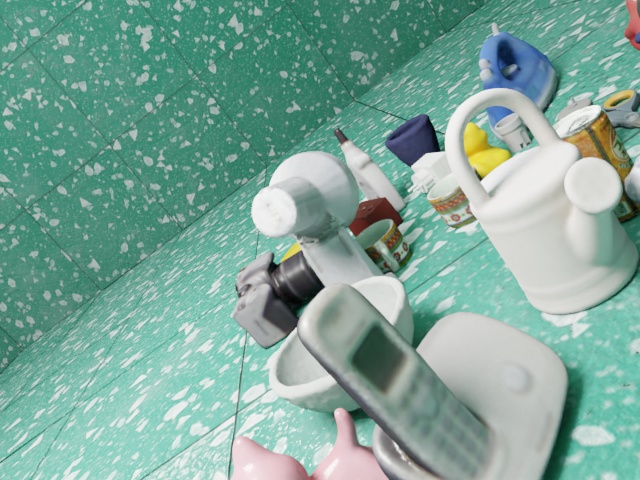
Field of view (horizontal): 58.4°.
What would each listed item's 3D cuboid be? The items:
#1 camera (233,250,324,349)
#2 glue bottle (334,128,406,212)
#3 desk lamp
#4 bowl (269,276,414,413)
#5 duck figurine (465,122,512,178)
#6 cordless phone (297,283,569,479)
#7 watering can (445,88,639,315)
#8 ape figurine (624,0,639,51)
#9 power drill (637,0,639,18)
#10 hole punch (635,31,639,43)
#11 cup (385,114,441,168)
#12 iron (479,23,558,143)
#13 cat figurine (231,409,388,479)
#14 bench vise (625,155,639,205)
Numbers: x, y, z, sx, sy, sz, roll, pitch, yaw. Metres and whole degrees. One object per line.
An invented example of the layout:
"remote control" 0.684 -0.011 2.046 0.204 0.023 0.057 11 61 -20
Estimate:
"camera" -0.058 0.069 0.875 0.136 0.101 0.143 -33 16 17
"glue bottle" 0.077 -0.118 0.975 0.037 0.173 0.078 -41 16 -11
"desk lamp" 0.007 0.003 0.710 0.117 0.214 0.203 -32 17 20
"bowl" 0.034 0.117 0.581 0.167 0.075 0.167 -34 16 12
"duck figurine" 0.228 -0.128 0.833 0.077 0.086 0.105 -28 19 32
"cordless phone" 0.076 0.082 0.382 0.094 0.185 0.148 -21 23 46
"watering can" 0.182 -0.041 0.480 0.101 0.194 0.172 -46 17 -26
"ape figurine" 0.477 -0.323 0.830 0.077 0.092 0.076 -18 25 51
"power drill" 0.406 -0.241 0.534 0.230 0.209 0.075 -41 16 -12
"hole punch" 0.439 -0.233 0.657 0.101 0.091 0.108 -39 16 -3
"cup" 0.181 -0.171 1.043 0.091 0.095 0.118 -28 18 30
"iron" 0.311 -0.275 0.966 0.118 0.141 0.259 -25 20 37
"cat figurine" -0.012 0.181 0.420 0.128 0.118 0.067 -41 16 -11
"bench vise" 0.297 -0.120 0.406 0.208 0.220 0.121 -45 17 -25
